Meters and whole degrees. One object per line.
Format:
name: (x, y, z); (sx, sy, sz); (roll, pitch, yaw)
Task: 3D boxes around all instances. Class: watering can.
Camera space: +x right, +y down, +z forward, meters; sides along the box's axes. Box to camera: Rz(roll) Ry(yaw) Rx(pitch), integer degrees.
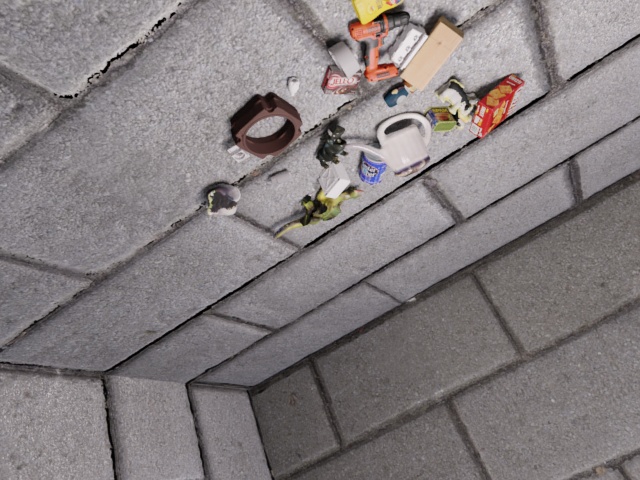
watering can: (0.273, -0.335, 1.920); (0.349, 0.223, 0.104); (-26, -174, -9)

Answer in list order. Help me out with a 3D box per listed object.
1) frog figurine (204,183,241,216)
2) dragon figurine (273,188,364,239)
frog figurine: (-0.355, -0.150, 1.910); (0.137, 0.122, 0.160); (-37, -176, 7)
dragon figurine: (0.007, -0.111, 2.203); (0.406, 0.124, 0.241); (-34, 156, 20)
